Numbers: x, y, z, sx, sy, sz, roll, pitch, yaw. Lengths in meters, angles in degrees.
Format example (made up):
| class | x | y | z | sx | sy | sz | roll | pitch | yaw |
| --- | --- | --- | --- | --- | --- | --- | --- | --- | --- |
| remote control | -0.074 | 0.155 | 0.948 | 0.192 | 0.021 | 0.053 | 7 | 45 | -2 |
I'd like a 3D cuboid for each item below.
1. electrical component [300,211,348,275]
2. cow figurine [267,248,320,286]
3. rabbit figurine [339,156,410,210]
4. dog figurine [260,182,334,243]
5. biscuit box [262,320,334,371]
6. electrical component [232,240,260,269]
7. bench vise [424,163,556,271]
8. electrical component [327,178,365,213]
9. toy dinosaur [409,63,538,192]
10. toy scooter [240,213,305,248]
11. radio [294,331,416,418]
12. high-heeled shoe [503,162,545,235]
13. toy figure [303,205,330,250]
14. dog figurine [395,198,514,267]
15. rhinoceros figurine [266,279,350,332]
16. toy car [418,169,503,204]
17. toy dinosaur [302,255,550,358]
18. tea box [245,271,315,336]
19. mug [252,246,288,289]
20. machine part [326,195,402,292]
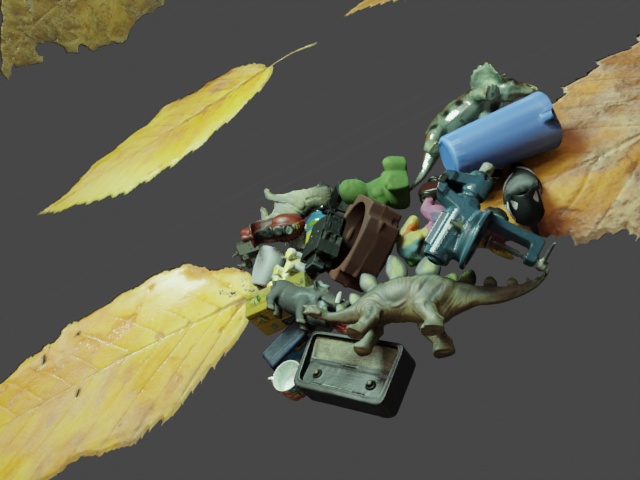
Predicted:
| class | x | y | z | sx | sy | sz | roll | pitch | yaw |
| --- | --- | --- | --- | --- | --- | --- | --- | --- | --- |
| electrical component | 0.006 | 0.012 | 1.249 | 0.115 | 0.058 | 0.134 | -45 | 24 | 61 |
| cow figurine | -0.070 | 0.098 | 1.343 | 0.167 | 0.098 | 0.068 | -51 | 26 | 44 |
| rabbit figurine | 0.134 | -0.121 | 1.332 | 0.170 | 0.158 | 0.121 | -5 | 54 | 7 |
| dog figurine | -0.057 | -0.073 | 1.501 | 0.191 | 0.121 | 0.172 | -4 | 73 | 19 |
| biscuit box | -0.038 | 0.216 | 1.224 | 0.202 | 0.059 | 0.063 | -44 | 40 | -6 |
| electrical component | -0.213 | 0.039 | 1.561 | 0.078 | 0.045 | 0.102 | -19 | 36 | -20 |
| bench vise | 0.314 | -0.025 | 0.995 | 0.241 | 0.128 | 0.223 | 29 | 69 | 20 |
| electrical component | 0.075 | -0.122 | 1.412 | 0.048 | 0.075 | 0.119 | -105 | 32 | -49 |
| toy dinosaur | 0.354 | -0.299 | 1.374 | 0.405 | 0.131 | 0.192 | -38 | 21 | 13 |
| toy scooter | -0.134 | -0.021 | 1.399 | 0.184 | 0.075 | 0.135 | -10 | 7 | 15 |
| radio | 0.064 | 0.266 | 1.079 | 0.230 | 0.073 | 0.131 | 0 | 53 | 40 |
| high-heeled shoe | 0.411 | -0.114 | 1.110 | 0.086 | 0.145 | 0.249 | -21 | 43 | 21 |
| toy figure | -0.001 | -0.002 | 1.394 | 0.089 | 0.082 | 0.180 | -38 | 41 | 36 |
| dog figurine | 0.292 | 0.000 | 1.131 | 0.191 | 0.108 | 0.219 | -50 | 42 | -13 |
| rhinoceros figurine | -0.025 | 0.139 | 1.175 | 0.191 | 0.073 | 0.112 | 13 | 65 | 22 |
| toy car | 0.329 | -0.126 | 1.264 | 0.202 | 0.053 | 0.089 | -9 | 27 | 31 |
| toy dinosaur | 0.201 | 0.114 | 1.019 | 0.472 | 0.104 | 0.199 | -2 | 46 | 7 |
| tea box | -0.085 | 0.154 | 1.294 | 0.170 | 0.098 | 0.068 | -27 | 39 | 18 |
| mug | -0.128 | 0.080 | 1.426 | 0.110 | 0.080 | 0.107 | 7 | 68 | 37 |
| machine part | 0.096 | 0.006 | 1.224 | 0.201 | 0.087 | 0.201 | -65 | 13 | 6 |
